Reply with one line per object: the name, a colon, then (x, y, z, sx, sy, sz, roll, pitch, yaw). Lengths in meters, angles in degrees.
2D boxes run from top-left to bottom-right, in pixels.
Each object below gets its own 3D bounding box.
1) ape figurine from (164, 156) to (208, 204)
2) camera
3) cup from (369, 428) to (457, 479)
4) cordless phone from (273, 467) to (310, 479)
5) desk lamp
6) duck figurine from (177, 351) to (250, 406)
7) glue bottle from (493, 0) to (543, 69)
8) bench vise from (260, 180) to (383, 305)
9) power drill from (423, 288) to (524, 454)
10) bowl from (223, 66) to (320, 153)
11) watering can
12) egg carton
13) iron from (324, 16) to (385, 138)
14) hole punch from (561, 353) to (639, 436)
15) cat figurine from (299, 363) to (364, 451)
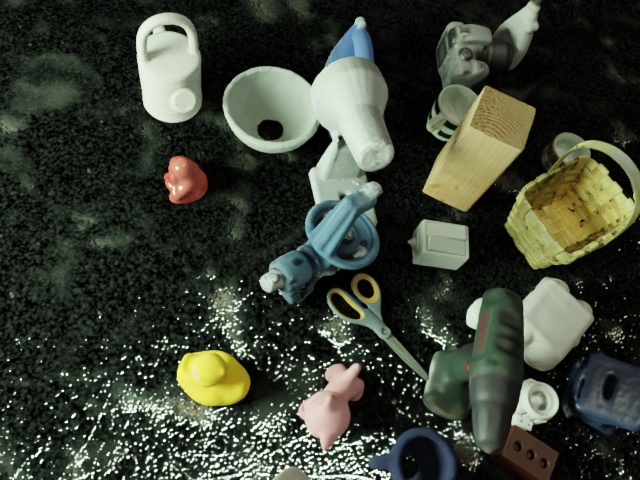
ape figurine: (-0.215, -0.101, 0.900, 0.076, 0.092, 0.078, 17, 64, -3)
camera: (0.308, -0.355, 1.115, 0.137, 0.100, 0.143, 2, 66, -10)
cup: (0.116, 0.309, 0.783, 0.118, 0.095, 0.091, 4, 65, -9)
cordless phone: (-0.009, 0.350, 0.689, 0.094, 0.185, 0.147, -39, 78, -23)
desk lamp: (0.053, -0.147, 0.907, 0.118, 0.213, 0.203, -7, 68, -14)
duck figurine: (-0.146, 0.185, 0.790, 0.104, 0.086, 0.077, 21, 64, -2)
glue bottle: (0.393, -0.417, 1.119, 0.037, 0.173, 0.078, -22, 72, -19)
bench vise: (0.017, 0.010, 0.826, 0.121, 0.219, 0.208, 35, 64, 6)
power drill: (0.217, 0.188, 0.794, 0.075, 0.208, 0.230, 20, 64, -2)
bowl: (-0.084, -0.211, 0.985, 0.167, 0.074, 0.167, 4, 66, -9)
watering can: (-0.236, -0.279, 0.918, 0.101, 0.194, 0.172, -38, 78, -23)
egg carton: (0.367, 0.135, 0.926, 0.107, 0.069, 0.150, 45, 66, 10)
iron: (0.065, -0.308, 1.022, 0.119, 0.141, 0.258, 2, 66, -10)
hole punch: (0.442, 0.237, 0.884, 0.101, 0.091, 0.109, 29, 64, 2)
cat figurine: (0.019, 0.224, 0.788, 0.067, 0.117, 0.128, 35, 64, 6)
